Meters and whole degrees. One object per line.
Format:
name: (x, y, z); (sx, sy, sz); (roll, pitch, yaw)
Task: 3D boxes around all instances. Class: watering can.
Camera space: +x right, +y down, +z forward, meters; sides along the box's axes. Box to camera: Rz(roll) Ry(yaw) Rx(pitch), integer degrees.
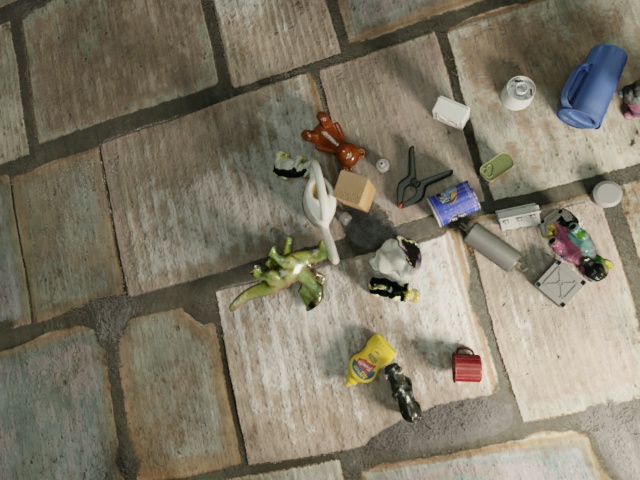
watering can: (0.005, -0.084, 1.677); (0.104, 0.222, 0.350); (-9, 82, -6)

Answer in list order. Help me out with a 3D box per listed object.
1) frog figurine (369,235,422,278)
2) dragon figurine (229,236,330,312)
frog figurine: (0.247, 0.065, 1.677); (0.138, 0.124, 0.157); (54, 134, 4)
dragon figurine: (-0.099, 0.143, 1.740); (0.243, 0.122, 0.409); (38, 95, 6)
